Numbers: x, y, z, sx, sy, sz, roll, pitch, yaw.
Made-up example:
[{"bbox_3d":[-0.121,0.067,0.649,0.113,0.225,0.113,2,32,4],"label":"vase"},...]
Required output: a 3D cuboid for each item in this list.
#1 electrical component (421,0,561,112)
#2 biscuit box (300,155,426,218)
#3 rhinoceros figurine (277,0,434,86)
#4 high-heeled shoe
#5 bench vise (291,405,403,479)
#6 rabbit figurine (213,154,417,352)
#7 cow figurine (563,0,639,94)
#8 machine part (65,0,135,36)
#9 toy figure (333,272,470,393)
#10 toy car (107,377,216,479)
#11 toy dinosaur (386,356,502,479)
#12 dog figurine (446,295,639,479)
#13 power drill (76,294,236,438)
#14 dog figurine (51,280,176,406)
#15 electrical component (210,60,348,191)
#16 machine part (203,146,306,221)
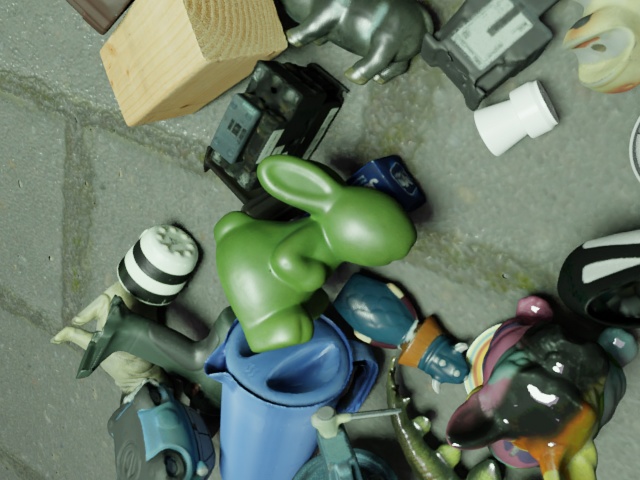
[{"bbox_3d":[0.149,-0.174,0.440,0.119,0.047,0.075,-44,83,4],"label":"electrical component"},{"bbox_3d":[0.012,-0.009,0.567,0.202,0.059,0.063,-37,86,33],"label":"biscuit box"},{"bbox_3d":[0.015,-0.224,0.490,0.190,0.073,0.112,43,123,12],"label":"rhinoceros figurine"},{"bbox_3d":[0.299,0.027,0.363,0.249,0.145,0.086,1,107,31],"label":"high-heeled shoe"},{"bbox_3d":[0.032,0.269,0.513,0.129,0.224,0.240,-13,116,-5],"label":"bench vise"},{"bbox_3d":[-0.001,-0.001,0.494,0.170,0.121,0.159,-25,86,15],"label":"rabbit figurine"},{"bbox_3d":[0.210,-0.200,0.373,0.127,0.085,0.194,3,94,-8],"label":"cow figurine"},{"bbox_3d":[-0.180,-0.288,0.530,0.179,0.179,0.056,-31,124,33],"label":"machine part"},{"bbox_3d":[0.088,0.093,0.559,0.154,0.058,0.064,35,125,10],"label":"toy figure"},{"bbox_3d":[-0.176,0.244,0.617,0.109,0.103,0.162,-45,49,24],"label":"toy car"},{"bbox_3d":[0.197,0.336,0.551,0.471,0.105,0.198,46,116,10],"label":"toy dinosaur"},{"bbox_3d":[0.160,0.134,0.409,0.109,0.219,0.191,29,116,24],"label":"dog figurine"},{"bbox_3d":[-0.192,0.165,0.682,0.207,0.086,0.232,26,116,-15],"label":"power drill"},{"bbox_3d":[-0.249,0.152,0.758,0.190,0.121,0.172,47,126,-8],"label":"dog figurine"},{"bbox_3d":[-0.044,-0.112,0.523,0.058,0.134,0.114,40,119,13],"label":"electrical component"},{"bbox_3d":[-0.079,-0.063,0.601,0.139,0.084,0.039,46,161,22],"label":"machine part"}]
